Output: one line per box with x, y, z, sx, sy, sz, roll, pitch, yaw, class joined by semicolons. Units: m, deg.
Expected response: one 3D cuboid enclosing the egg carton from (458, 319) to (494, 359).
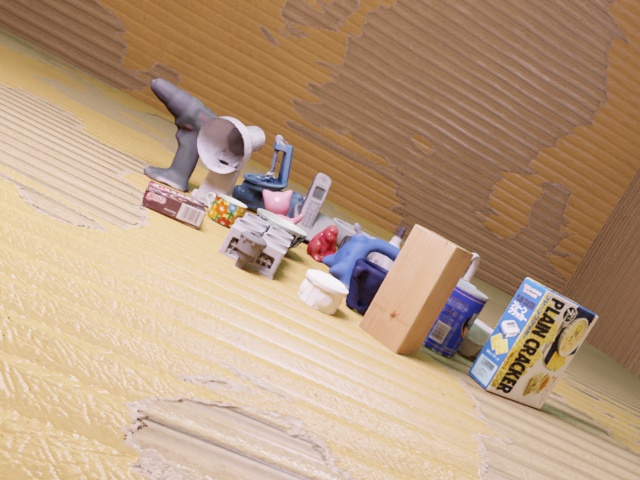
0.340;0.217;1.272;0.151;0.069;0.107;20;12;-46;egg carton

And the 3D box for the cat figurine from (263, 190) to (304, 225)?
-0.093;-0.066;1.386;0.127;0.117;0.067;33;9;30;cat figurine

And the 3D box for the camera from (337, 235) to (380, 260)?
0.121;0.030;1.580;0.137;0.101;0.143;27;8;-11;camera

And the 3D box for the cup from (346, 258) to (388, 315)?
0.084;0.093;1.084;0.091;0.095;0.118;34;10;34;cup

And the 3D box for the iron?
0.140;0.074;1.226;0.259;0.141;0.118;26;8;-17;iron

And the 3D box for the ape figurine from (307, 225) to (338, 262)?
0.013;0.005;1.399;0.078;0.092;0.076;24;9;-28;ape figurine

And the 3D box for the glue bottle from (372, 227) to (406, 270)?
0.155;0.046;1.338;0.037;0.173;0.078;25;9;-25;glue bottle

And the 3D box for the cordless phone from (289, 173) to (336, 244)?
0.004;-0.077;1.544;0.148;0.185;0.093;23;10;-37;cordless phone

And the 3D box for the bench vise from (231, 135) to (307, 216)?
-0.114;-0.166;1.572;0.208;0.219;0.121;21;11;-44;bench vise

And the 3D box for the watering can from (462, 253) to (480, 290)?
0.351;0.115;1.500;0.172;0.194;0.101;31;8;15;watering can

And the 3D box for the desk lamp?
-0.209;-0.173;1.313;0.117;0.213;0.204;30;8;11;desk lamp

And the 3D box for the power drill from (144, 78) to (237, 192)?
-0.316;-0.227;1.310;0.230;0.208;0.075;23;9;-33;power drill

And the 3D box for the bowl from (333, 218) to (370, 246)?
0.098;0.002;1.769;0.167;0.074;0.167;28;8;-4;bowl
